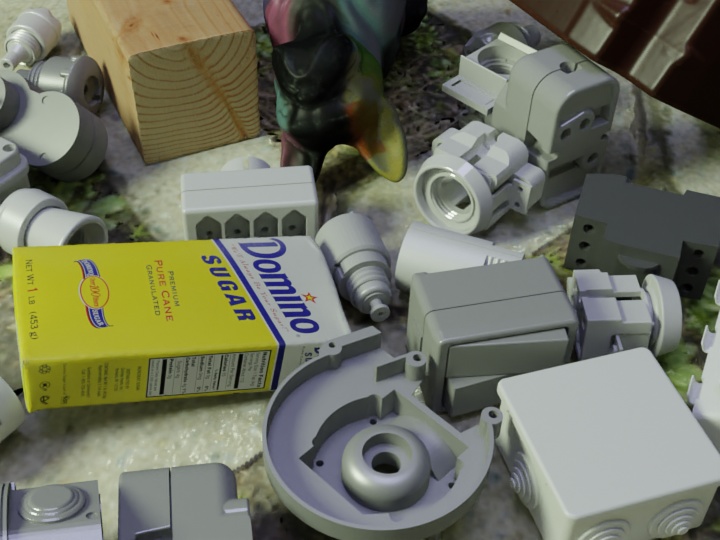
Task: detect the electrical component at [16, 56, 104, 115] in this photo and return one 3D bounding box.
[{"bbox_3d":[-0.221,-0.134,0.780,0.062,0.048,0.048,10,44,17],"label":"electrical component"}]

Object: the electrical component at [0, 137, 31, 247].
[{"bbox_3d":[-0.274,-0.057,0.688,0.113,0.057,0.078,25,48,22],"label":"electrical component"}]

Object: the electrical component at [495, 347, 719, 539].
[{"bbox_3d":[0.124,0.095,0.551,0.100,0.048,0.099,-11,45,-13],"label":"electrical component"}]

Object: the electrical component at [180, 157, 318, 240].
[{"bbox_3d":[-0.072,-0.047,0.693,0.083,0.047,0.075,-4,44,-7],"label":"electrical component"}]

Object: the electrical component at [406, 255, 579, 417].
[{"bbox_3d":[0.079,0.037,0.600,0.096,0.061,0.061,-8,45,-11],"label":"electrical component"}]

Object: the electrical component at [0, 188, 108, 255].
[{"bbox_3d":[-0.191,-0.022,0.663,0.055,0.045,0.045,24,48,22],"label":"electrical component"}]

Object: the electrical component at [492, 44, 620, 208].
[{"bbox_3d":[0.128,-0.098,0.719,0.054,0.095,0.059,-22,49,-24],"label":"electrical component"}]

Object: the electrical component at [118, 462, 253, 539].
[{"bbox_3d":[-0.078,0.138,0.493,0.059,0.053,0.095,-5,44,-7],"label":"electrical component"}]

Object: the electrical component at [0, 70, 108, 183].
[{"bbox_3d":[-0.243,-0.109,0.721,0.138,0.074,0.052,24,85,22],"label":"electrical component"}]

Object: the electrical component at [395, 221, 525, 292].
[{"bbox_3d":[0.066,0.002,0.650,0.081,0.043,0.043,16,45,14],"label":"electrical component"}]

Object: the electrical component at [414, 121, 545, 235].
[{"bbox_3d":[0.072,-0.057,0.703,0.078,0.058,0.057,29,47,25],"label":"electrical component"}]

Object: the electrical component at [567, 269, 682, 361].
[{"bbox_3d":[0.154,0.027,0.624,0.055,0.048,0.066,-2,40,-1],"label":"electrical component"}]

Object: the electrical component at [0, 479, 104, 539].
[{"bbox_3d":[-0.139,0.133,0.479,0.051,0.080,0.080,-5,44,-14],"label":"electrical component"}]

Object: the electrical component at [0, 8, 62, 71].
[{"bbox_3d":[-0.257,-0.174,0.828,0.035,0.035,0.061,12,47,10],"label":"electrical component"}]

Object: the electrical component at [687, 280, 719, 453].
[{"bbox_3d":[0.223,0.053,0.587,0.063,0.078,0.121,0,39,31],"label":"electrical component"}]

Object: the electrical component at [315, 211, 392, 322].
[{"bbox_3d":[0.000,0.000,0.651,0.040,0.040,0.078,-12,45,-14],"label":"electrical component"}]

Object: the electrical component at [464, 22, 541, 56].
[{"bbox_3d":[0.114,-0.172,0.834,0.062,0.043,0.043,-32,53,-32],"label":"electrical component"}]

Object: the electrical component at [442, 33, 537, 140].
[{"bbox_3d":[0.099,-0.127,0.772,0.081,0.063,0.042,-34,56,-31],"label":"electrical component"}]

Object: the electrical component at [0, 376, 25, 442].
[{"bbox_3d":[-0.210,0.076,0.555,0.055,0.055,0.047,24,52,21],"label":"electrical component"}]
